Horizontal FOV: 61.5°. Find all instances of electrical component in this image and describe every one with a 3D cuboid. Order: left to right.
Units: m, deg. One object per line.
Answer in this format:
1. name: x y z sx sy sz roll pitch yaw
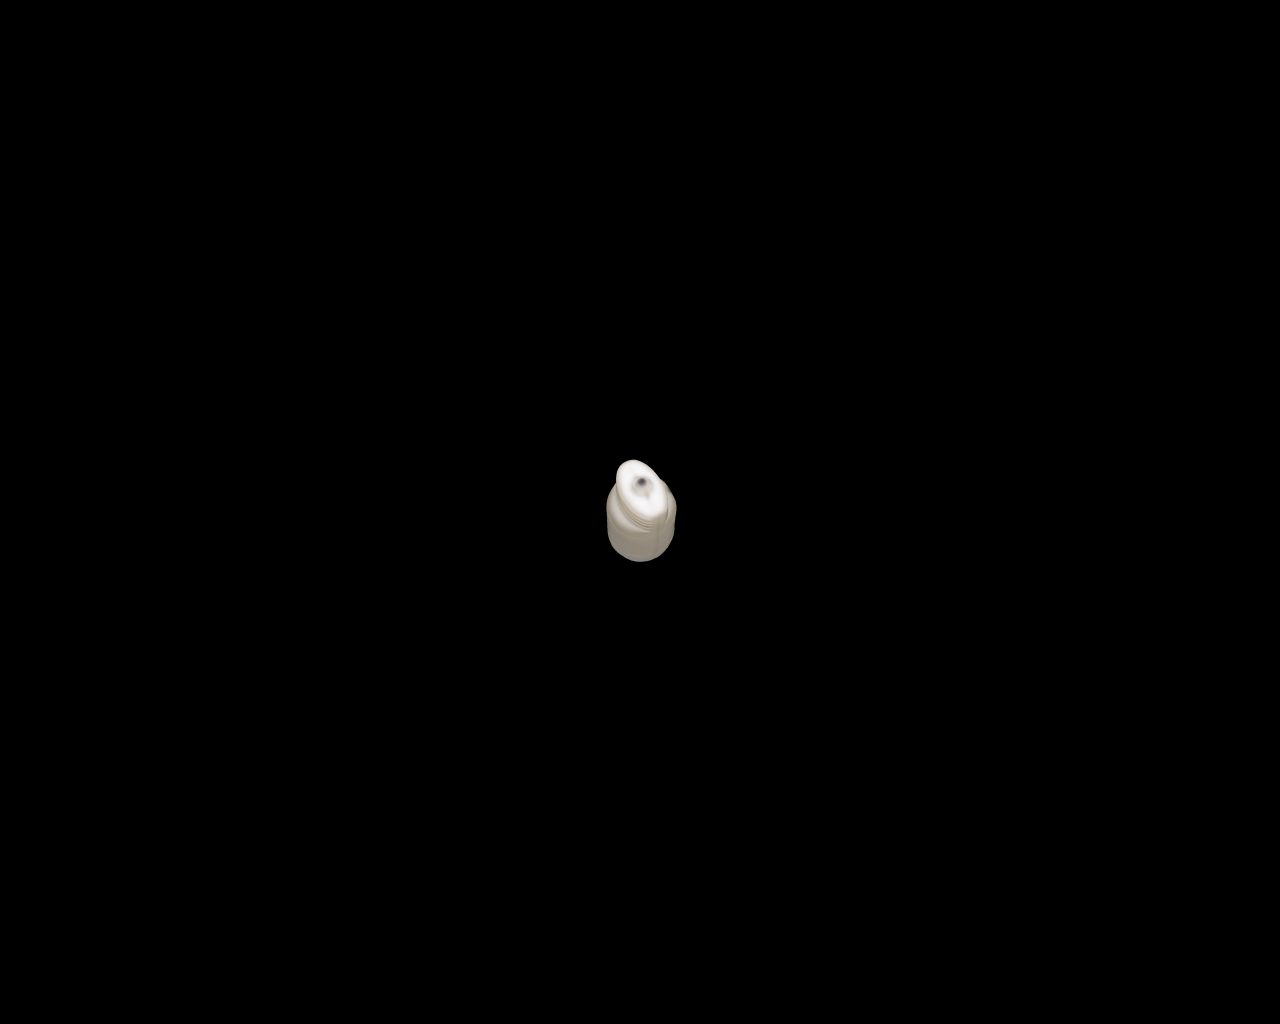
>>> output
1. electrical component: 0.001 -0.003 0.650 0.043 0.043 0.080 0 -23 0
